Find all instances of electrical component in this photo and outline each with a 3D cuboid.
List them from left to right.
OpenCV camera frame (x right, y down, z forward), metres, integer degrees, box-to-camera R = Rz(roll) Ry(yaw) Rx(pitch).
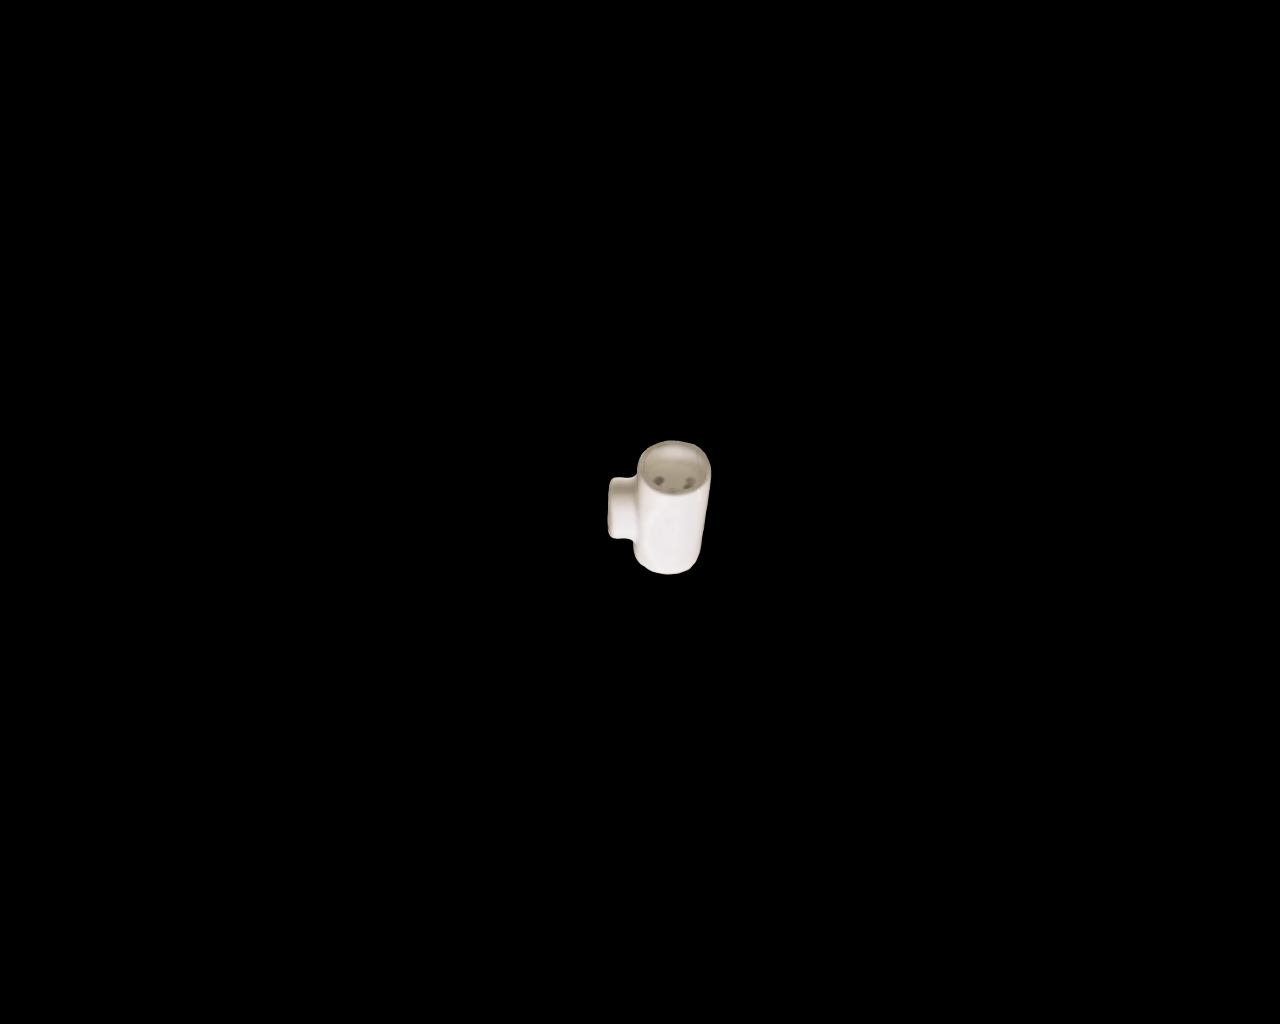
[{"bbox_3d":[0.001,-0.003,0.650,0.079,0.044,0.077,2,-40,-2],"label":"electrical component"}]
